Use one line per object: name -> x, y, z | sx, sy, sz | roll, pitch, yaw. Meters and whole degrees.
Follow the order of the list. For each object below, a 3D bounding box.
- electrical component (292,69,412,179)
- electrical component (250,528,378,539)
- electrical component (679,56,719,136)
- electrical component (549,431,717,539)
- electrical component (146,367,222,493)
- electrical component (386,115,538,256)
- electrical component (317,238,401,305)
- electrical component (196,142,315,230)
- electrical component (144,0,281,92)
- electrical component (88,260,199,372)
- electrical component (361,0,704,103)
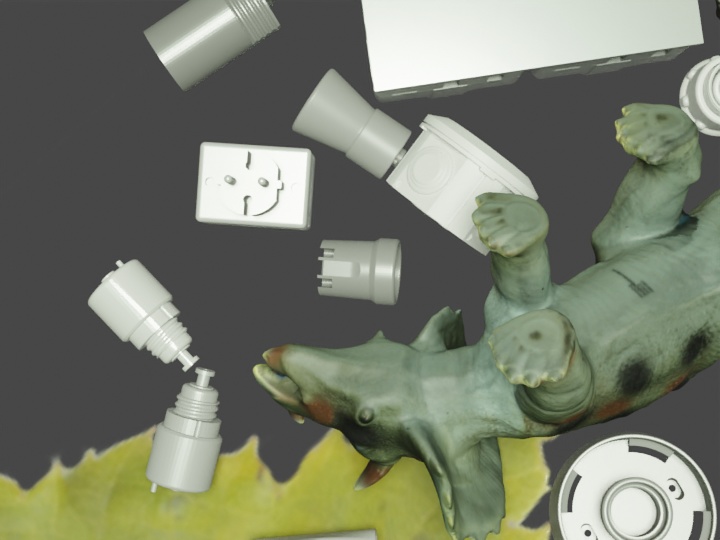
electrical component -> -0.002, -0.085, 0.647 | 0.065, 0.044, 0.044 | 34, 91, -4
electrical component -> -0.025, 0.199, 0.645 | 0.077, 0.044, 0.079 | -5, 84, 2
electrical component -> 0.218, -0.105, 0.630 | 0.048, 0.062, 0.048 | 0, 90, 2
electrical component -> 0.164, 0.146, 0.644 | 0.099, 0.064, 0.099 | -2, 78, 8
electrical component -> -0.103, 0.098, 0.650 | 0.040, 0.040, 0.078 | 14, 91, 1
electrical component -> 0.059, -0.050, 0.627 | 0.080, 0.080, 0.051 | 37, 96, 1
electrical component -> 0.000, 0.000, 0.649 | 0.046, 0.040, 0.040 | 4, 90, 8
electrical component -> -0.063, -0.050, 0.630 | 0.066, 0.077, 0.047 | 4, 90, 1
electrical component -> -0.084, -0.147, 0.647 | 0.081, 0.043, 0.043 | -34, 89, 1
electrical component -> -0.128, 0.029, 0.651 | 0.040, 0.040, 0.078 | -44, 89, 1
electrical component -> 0.094, -0.166, 0.634 | 0.186, 0.060, 0.105 | -8, 90, 2
